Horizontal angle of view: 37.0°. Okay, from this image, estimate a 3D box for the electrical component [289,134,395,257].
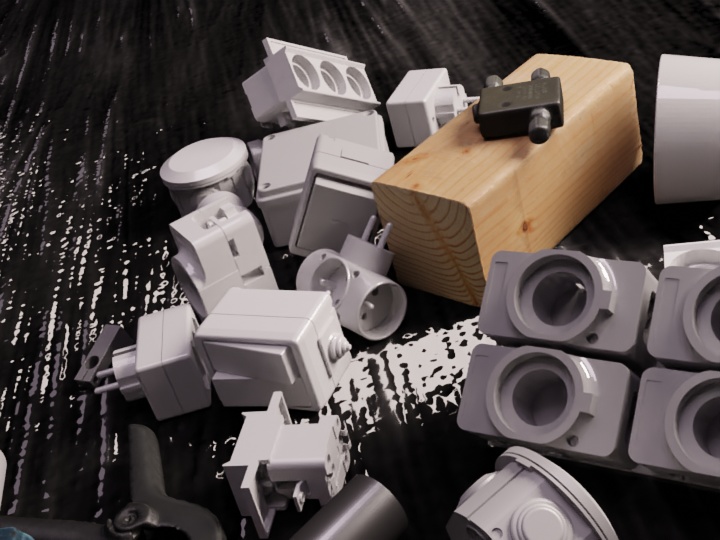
[{"bbox_3d":[-0.016,-0.044,0.821,0.062,0.096,0.061,15,34,-5],"label":"electrical component"}]

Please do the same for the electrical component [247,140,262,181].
[{"bbox_3d":[-0.077,-0.103,0.986,0.046,0.040,0.040,-17,32,-9],"label":"electrical component"}]

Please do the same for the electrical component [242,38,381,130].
[{"bbox_3d":[-0.045,-0.162,0.990,0.063,0.078,0.121,-29,-15,32],"label":"electrical component"}]

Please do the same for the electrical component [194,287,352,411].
[{"bbox_3d":[-0.053,0.054,0.710,0.096,0.061,0.061,1,36,27],"label":"electrical component"}]

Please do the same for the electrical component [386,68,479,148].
[{"bbox_3d":[0.074,-0.148,0.976,0.077,0.047,0.065,0,36,26],"label":"electrical component"}]

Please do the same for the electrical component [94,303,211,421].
[{"bbox_3d":[-0.147,0.068,0.747,0.077,0.047,0.065,-16,32,1],"label":"electrical component"}]

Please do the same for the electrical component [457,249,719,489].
[{"bbox_3d":[0.153,0.052,0.570,0.186,0.060,0.105,6,76,32],"label":"electrical component"}]

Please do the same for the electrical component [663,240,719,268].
[{"bbox_3d":[0.243,0.017,0.627,0.121,0.063,0.078,-6,34,18],"label":"electrical component"}]

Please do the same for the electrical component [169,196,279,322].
[{"bbox_3d":[-0.100,0.002,0.787,0.056,0.089,0.050,-30,34,-19],"label":"electrical component"}]

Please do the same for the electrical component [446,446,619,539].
[{"bbox_3d":[0.083,0.129,0.516,0.051,0.080,0.080,-37,37,-19],"label":"electrical component"}]

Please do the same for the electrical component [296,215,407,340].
[{"bbox_3d":[0.000,0.000,0.763,0.077,0.044,0.079,28,96,49],"label":"electrical component"}]

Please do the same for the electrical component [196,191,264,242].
[{"bbox_3d":[-0.108,-0.035,0.889,0.045,0.045,0.055,-25,33,-13],"label":"electrical component"}]

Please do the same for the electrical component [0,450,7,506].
[{"bbox_3d":[-0.248,0.148,0.675,0.043,0.043,0.081,-18,32,-1],"label":"electrical component"}]

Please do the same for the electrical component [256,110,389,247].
[{"bbox_3d":[-0.027,-0.078,0.907,0.109,0.056,0.108,-13,32,7],"label":"electrical component"}]

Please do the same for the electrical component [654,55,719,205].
[{"bbox_3d":[0.245,-0.100,0.770,0.060,0.108,0.108,3,37,18],"label":"electrical component"}]

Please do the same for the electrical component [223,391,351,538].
[{"bbox_3d":[-0.040,0.113,0.634,0.064,0.042,0.081,-4,35,14],"label":"electrical component"}]

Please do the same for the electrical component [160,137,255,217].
[{"bbox_3d":[-0.135,-0.082,0.969,0.080,0.051,0.080,-12,32,8],"label":"electrical component"}]
